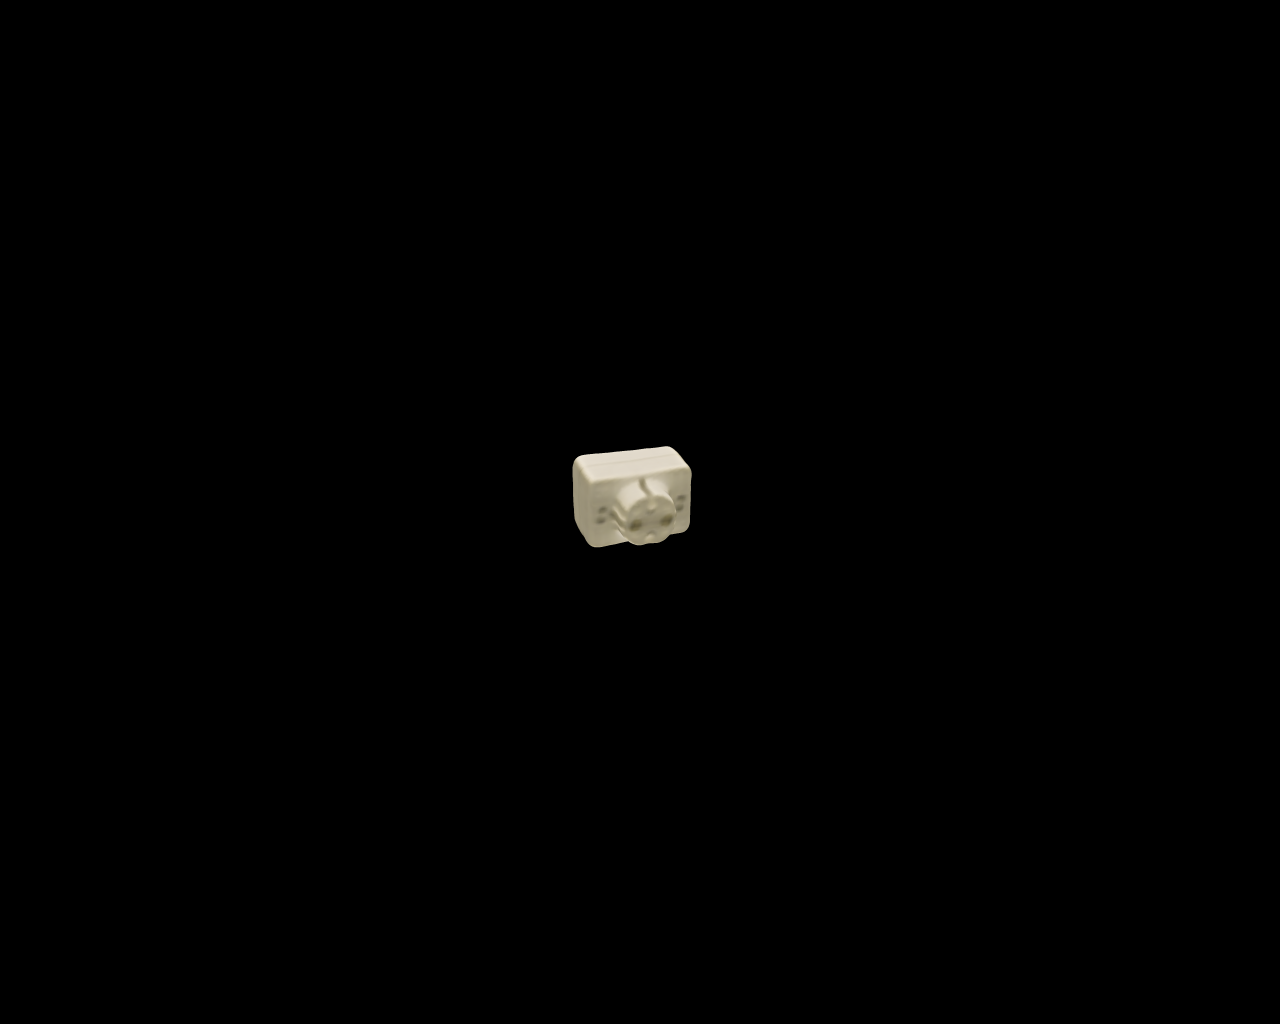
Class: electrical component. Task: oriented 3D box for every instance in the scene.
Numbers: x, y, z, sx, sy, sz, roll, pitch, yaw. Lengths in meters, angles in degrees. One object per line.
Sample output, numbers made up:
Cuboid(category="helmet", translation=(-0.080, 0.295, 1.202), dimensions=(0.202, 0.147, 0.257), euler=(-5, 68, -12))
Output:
Cuboid(category="electrical component", translation=(0.001, -0.003, 0.650), dimensions=(0.066, 0.047, 0.077), euler=(-8, 28, -16))
